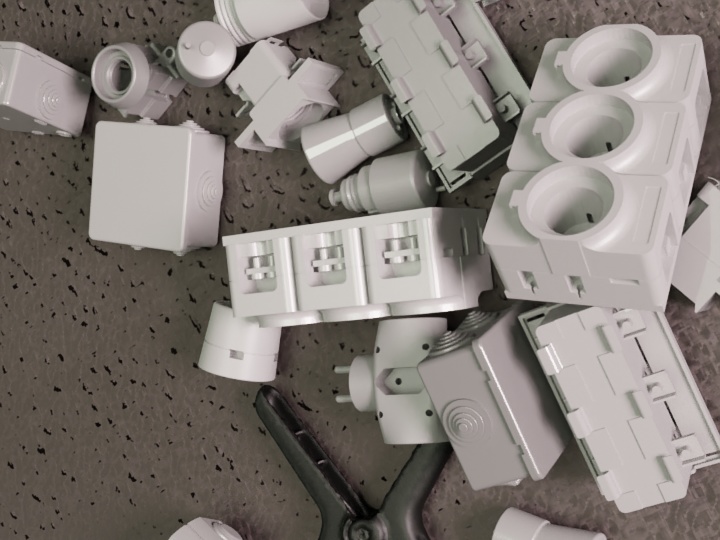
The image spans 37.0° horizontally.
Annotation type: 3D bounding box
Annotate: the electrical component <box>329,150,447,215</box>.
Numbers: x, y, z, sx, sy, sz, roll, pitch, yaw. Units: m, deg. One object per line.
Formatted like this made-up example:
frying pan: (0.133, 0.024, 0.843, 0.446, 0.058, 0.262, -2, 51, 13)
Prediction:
electrical component: (0.016, -0.054, 0.714, 0.078, 0.040, 0.040, -9, 88, 28)

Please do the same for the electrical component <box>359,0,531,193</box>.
electrical component: (0.053, -0.121, 0.678, 0.079, 0.063, 0.121, -35, 77, 25)

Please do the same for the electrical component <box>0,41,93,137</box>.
electrical component: (-0.268, -0.139, 0.830, 0.100, 0.100, 0.048, 8, 83, 28)

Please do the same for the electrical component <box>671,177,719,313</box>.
electrical component: (0.200, -0.014, 0.617, 0.081, 0.042, 0.063, 43, 107, 19)

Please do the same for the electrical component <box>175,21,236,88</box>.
electrical component: (-0.111, -0.149, 0.762, 0.040, 0.078, 0.040, 0, 89, -13)

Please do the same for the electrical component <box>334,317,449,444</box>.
electrical component: (0.019, 0.071, 0.686, 0.079, 0.043, 0.077, -6, 83, 26)

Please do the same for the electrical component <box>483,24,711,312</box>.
electrical component: (0.134, -0.059, 0.595, 0.089, 0.061, 0.150, 5, 58, 28)

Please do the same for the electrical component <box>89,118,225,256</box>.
electrical component: (-0.149, -0.062, 0.797, 0.100, 0.048, 0.099, 8, 96, 28)

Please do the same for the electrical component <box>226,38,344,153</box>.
electrical component: (-0.056, -0.122, 0.748, 0.081, 0.042, 0.063, -44, 71, 22)

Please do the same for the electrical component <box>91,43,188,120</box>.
electrical component: (-0.165, -0.142, 0.798, 0.066, 0.055, 0.048, -46, 72, 22)

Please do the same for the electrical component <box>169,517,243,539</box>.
electrical component: (-0.112, 0.221, 0.773, 0.051, 0.080, 0.080, 36, 108, 28)

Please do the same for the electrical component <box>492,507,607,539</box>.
electrical component: (0.115, 0.174, 0.672, 0.065, 0.044, 0.044, 16, 100, 31)

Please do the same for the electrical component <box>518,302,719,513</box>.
electrical component: (0.149, 0.071, 0.619, 0.079, 0.063, 0.121, -23, 96, 27)

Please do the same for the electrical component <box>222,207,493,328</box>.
electrical component: (0.000, 0.000, 0.697, 0.150, 0.089, 0.061, -7, 89, 28)

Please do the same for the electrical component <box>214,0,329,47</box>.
electrical component: (-0.067, -0.184, 0.750, 0.081, 0.043, 0.043, -11, 87, 28)

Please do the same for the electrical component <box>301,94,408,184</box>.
electrical component: (-0.001, -0.090, 0.722, 0.065, 0.044, 0.044, -24, 81, 22)

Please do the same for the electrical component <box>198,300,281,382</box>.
electrical component: (-0.083, 0.050, 0.764, 0.055, 0.055, 0.047, 13, 95, 27)

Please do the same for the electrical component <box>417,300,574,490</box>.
electrical component: (0.085, 0.075, 0.649, 0.048, 0.100, 0.099, -23, 94, 31)
